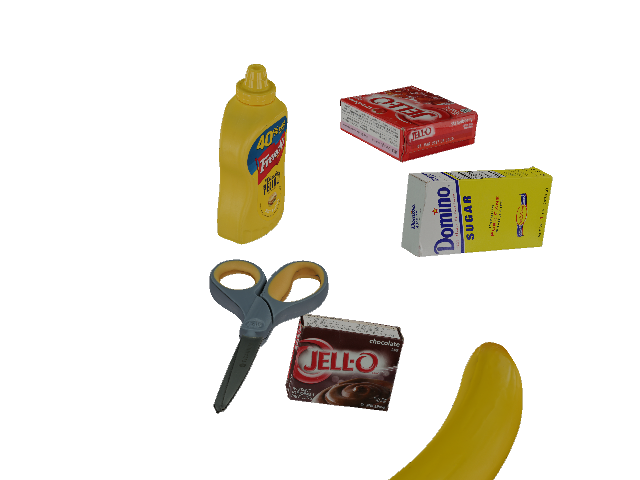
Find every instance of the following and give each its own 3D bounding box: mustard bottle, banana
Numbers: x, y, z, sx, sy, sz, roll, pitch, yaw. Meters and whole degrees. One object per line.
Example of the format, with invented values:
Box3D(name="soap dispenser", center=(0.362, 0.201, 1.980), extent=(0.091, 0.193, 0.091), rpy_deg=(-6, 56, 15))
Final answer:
Box3D(name="mustard bottle", center=(-0.071, -0.097, 1.130), extent=(0.058, 0.192, 0.096), rpy_deg=(22, 39, 23))
Box3D(name="banana", center=(0.060, 0.111, 0.554), extent=(0.070, 0.037, 0.197), rpy_deg=(20, 40, 37))

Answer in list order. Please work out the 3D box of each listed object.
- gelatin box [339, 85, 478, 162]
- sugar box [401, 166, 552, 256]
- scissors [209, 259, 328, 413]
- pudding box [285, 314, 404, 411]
Box3D(name="gelatin box", center=(0.069, -0.095, 0.849), extent=(0.073, 0.030, 0.089), rpy_deg=(-15, 29, -28))
Box3D(name="sugar box", center=(0.185, -0.034, 1.255), extent=(0.176, 0.093, 0.048), rpy_deg=(-6, 21, -26))
Box3D(name="scissors", center=(-0.060, 0.055, 0.732), extent=(0.096, 0.016, 0.201), rpy_deg=(13, 26, 21))
Box3D(name="pudding box", center=(0.026, 0.131, 1.148), extent=(0.113, 0.090, 0.039), rpy_deg=(7, 23, -9))
